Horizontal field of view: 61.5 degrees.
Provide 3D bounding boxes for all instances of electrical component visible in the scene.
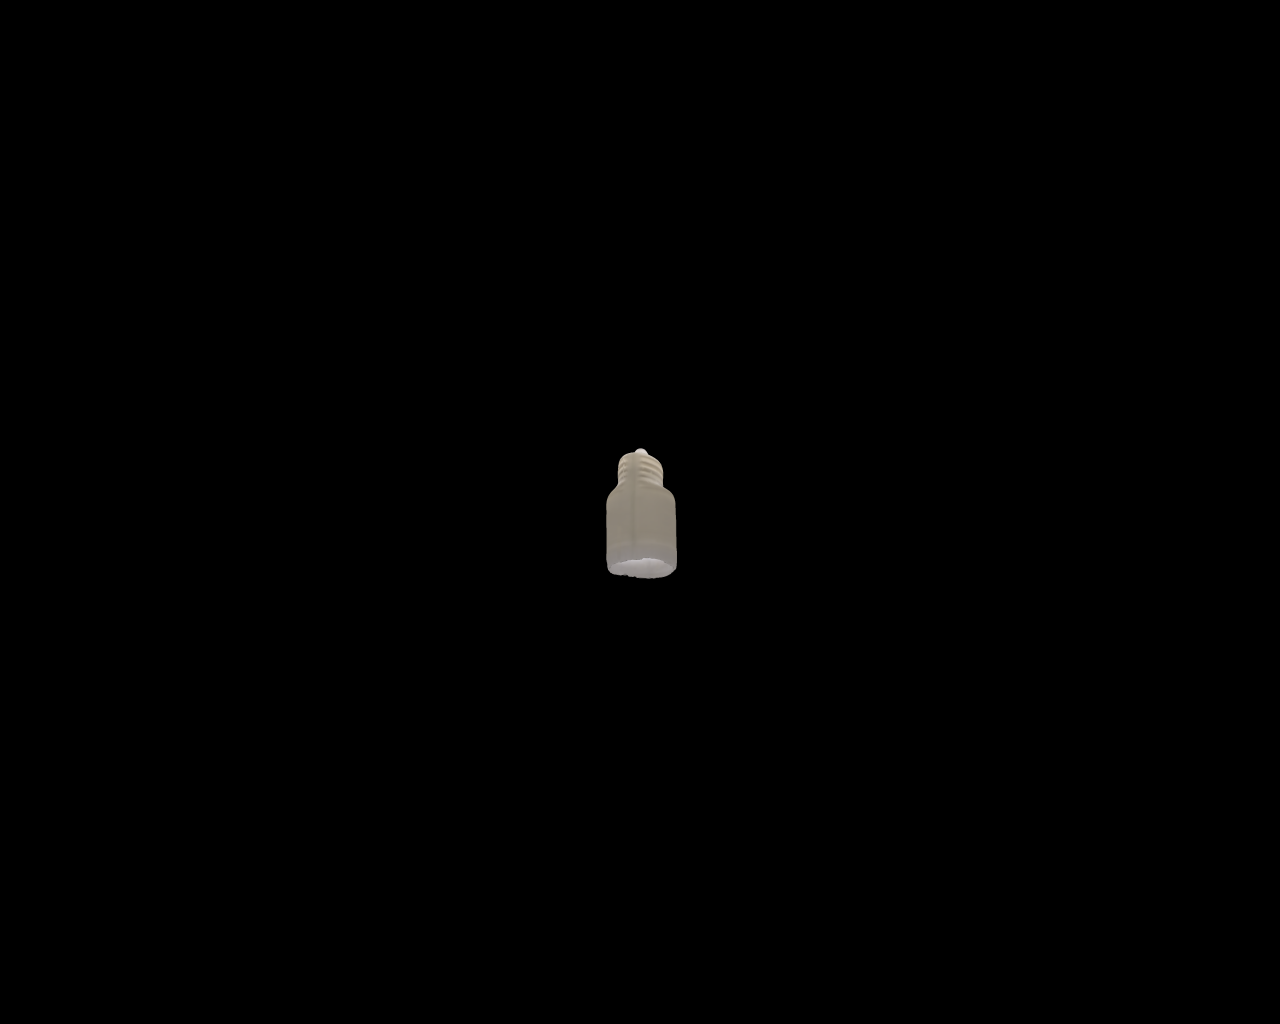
[{"bbox_3d":[0.001,-0.003,0.650,0.043,0.081,0.043,0,-19,0],"label":"electrical component"}]
